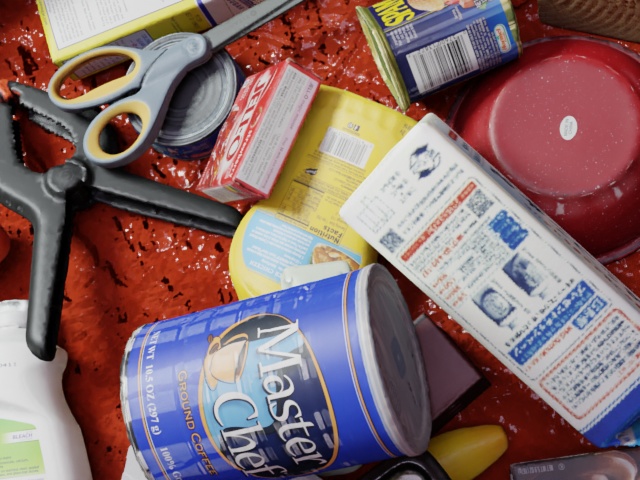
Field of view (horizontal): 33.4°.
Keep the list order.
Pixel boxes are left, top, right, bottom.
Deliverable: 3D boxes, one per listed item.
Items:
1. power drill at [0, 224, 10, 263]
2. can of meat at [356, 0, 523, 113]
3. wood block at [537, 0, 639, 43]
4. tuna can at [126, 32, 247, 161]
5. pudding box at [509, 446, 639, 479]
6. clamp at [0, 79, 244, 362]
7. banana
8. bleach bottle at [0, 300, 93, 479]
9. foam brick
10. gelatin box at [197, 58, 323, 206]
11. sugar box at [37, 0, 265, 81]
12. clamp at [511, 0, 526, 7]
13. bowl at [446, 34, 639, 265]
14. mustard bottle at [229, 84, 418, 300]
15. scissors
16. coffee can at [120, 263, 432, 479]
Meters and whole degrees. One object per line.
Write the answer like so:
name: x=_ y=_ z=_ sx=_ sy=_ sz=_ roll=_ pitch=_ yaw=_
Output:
power drill: x=-0.334 y=0.006 z=0.767 sx=0.184 sy=0.057 sz=0.188 roll=-45 pitch=74 yaw=3
can of meat: x=0.076 y=-0.132 z=0.683 sx=0.084 sy=0.102 sz=0.057 roll=-22 pitch=114 yaw=4
wood block: x=0.209 y=-0.241 z=0.681 sx=0.091 sy=0.090 sz=0.206 roll=15 pitch=81 yaw=15
tuna can: x=-0.094 y=-0.101 z=0.748 sx=0.086 sy=0.033 sz=0.086 roll=-2 pitch=78 yaw=11
pudding box: x=0.174 y=0.169 z=0.625 sx=0.113 sy=0.039 sz=0.090 roll=-10 pitch=76 yaw=10
clamp: x=-0.160 y=-0.037 z=0.740 sx=0.164 sy=0.036 sz=0.210 roll=-26 pitch=66 yaw=-12
banana: x=0.040 y=0.188 z=0.654 sx=0.069 sy=0.037 sz=0.198 roll=30 pitch=87 yaw=0
bleach bottle: x=-0.188 y=0.162 z=0.696 sx=0.102 sy=0.068 sz=0.251 roll=-8 pitch=73 yaw=6
foam brick: x=0.066 y=0.084 z=0.648 sx=0.053 sy=0.078 sz=0.051 roll=-43 pitch=73 yaw=3
gelatin box: x=-0.040 y=-0.069 z=0.689 sx=0.030 sy=0.073 sz=0.089 roll=27 pitch=78 yaw=-21
sugar box: x=-0.115 y=-0.190 z=0.766 sx=0.176 sy=0.048 sz=0.093 roll=-19 pitch=75 yaw=4
clamp: x=0.123 y=-0.246 z=0.729 sx=0.120 sy=0.039 sz=0.171 roll=-26 pitch=77 yaw=12
bowl: x=0.154 y=-0.064 z=0.672 sx=0.162 sy=0.055 sz=0.162 roll=-3 pitch=78 yaw=12
mustard bottle: x=-0.004 y=0.001 z=0.691 sx=0.096 sy=0.058 sz=0.191 roll=25 pitch=84 yaw=17
scissors: x=-0.087 y=-0.109 z=0.720 sx=0.202 sy=0.016 sz=0.096 roll=-13 pitch=75 yaw=9
coffee can: x=-0.022 y=0.079 z=0.579 sx=0.140 sy=0.102 sz=0.103 roll=-15 pitch=75 yaw=16
